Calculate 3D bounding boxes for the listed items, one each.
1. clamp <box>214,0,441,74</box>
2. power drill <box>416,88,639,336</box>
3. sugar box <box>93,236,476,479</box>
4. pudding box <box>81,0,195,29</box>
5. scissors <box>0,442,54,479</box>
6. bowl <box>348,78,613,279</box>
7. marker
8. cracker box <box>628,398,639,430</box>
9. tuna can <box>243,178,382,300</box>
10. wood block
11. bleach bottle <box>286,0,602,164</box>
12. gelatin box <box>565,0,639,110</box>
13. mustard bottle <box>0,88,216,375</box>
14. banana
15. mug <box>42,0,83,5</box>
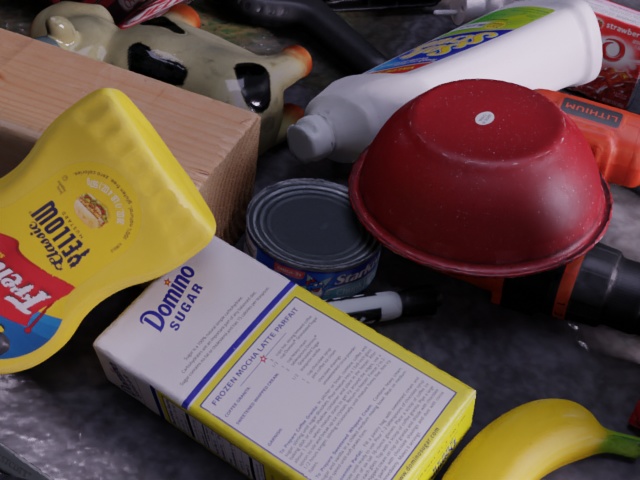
[{"bbox_3d":[-0.004,-0.204,0.893,0.210,0.036,0.164,23,42,16],"label":"clamp"},{"bbox_3d":[0.167,-0.021,0.692,0.184,0.057,0.187,20,41,16],"label":"power drill"},{"bbox_3d":[-0.020,0.074,0.547,0.176,0.048,0.093,29,60,25],"label":"sugar box"},{"bbox_3d":[-0.122,-0.199,0.826,0.113,0.090,0.039,-39,103,-40],"label":"pudding box"},{"bbox_3d":[-0.175,0.071,0.510,0.202,0.096,0.016,16,14,12],"label":"scissors"},{"bbox_3d":[0.098,-0.050,0.640,0.162,0.055,0.162,0,40,0],"label":"bowl"},{"bbox_3d":[0.016,0.042,0.624,0.121,0.020,0.020,-7,43,-18],"label":"marker"},{"bbox_3d":[0.262,0.051,0.508,0.164,0.214,0.072,35,46,27],"label":"cracker box"},{"bbox_3d":[-0.004,0.001,0.657,0.086,0.034,0.086,5,40,-5],"label":"tuna can"},{"bbox_3d":[-0.150,-0.052,0.649,0.206,0.090,0.090,20,42,12],"label":"wood block"},{"bbox_3d":[0.086,-0.109,0.767,0.250,0.068,0.103,-27,24,-32],"label":"bleach bottle"},{"bbox_3d":[0.214,-0.152,0.845,0.089,0.073,0.030,24,43,16],"label":"gelatin box"},{"bbox_3d":[-0.155,0.013,0.547,0.191,0.096,0.058,-35,9,5],"label":"mustard bottle"},{"bbox_3d":[0.090,0.131,0.519,0.070,0.037,0.197,30,45,26],"label":"banana"},{"bbox_3d":[-0.203,-0.229,0.857,0.082,0.093,0.117,26,12,26],"label":"mug"}]
